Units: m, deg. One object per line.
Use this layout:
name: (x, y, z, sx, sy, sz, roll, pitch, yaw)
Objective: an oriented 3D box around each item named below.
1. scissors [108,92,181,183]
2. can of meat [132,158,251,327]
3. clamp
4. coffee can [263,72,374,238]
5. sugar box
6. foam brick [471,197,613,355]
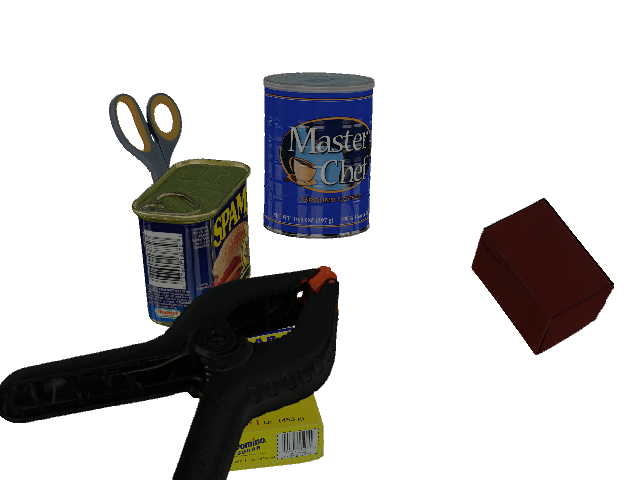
scissors: (-0.164, -0.077, 1.180, 0.016, 0.201, 0.096, -15, 20, 47)
can of meat: (-0.083, 0.002, 0.720, 0.057, 0.084, 0.102, 5, 25, 13)
clamp: (-0.044, 0.065, 0.480, 0.171, 0.039, 0.120, -27, 50, -31)
coffee can: (-0.003, -0.082, 1.002, 0.103, 0.140, 0.103, 1, 15, 0)
sugar box: (-0.059, 0.119, 0.912, 0.093, 0.048, 0.176, -4, 33, -11)
foam brick: (0.143, 0.023, 0.697, 0.051, 0.078, 0.053, -25, -27, -16)
